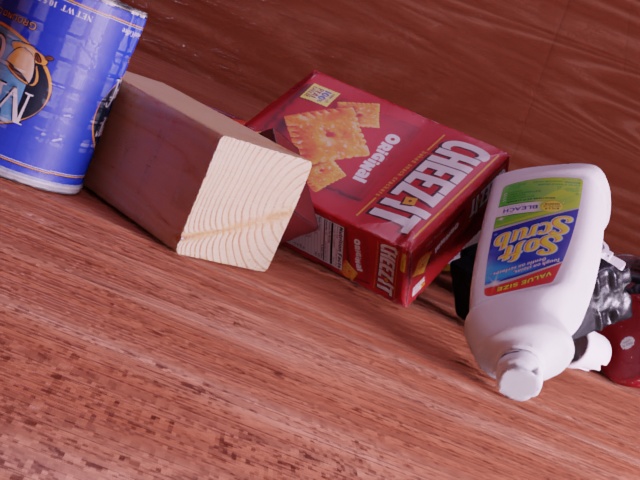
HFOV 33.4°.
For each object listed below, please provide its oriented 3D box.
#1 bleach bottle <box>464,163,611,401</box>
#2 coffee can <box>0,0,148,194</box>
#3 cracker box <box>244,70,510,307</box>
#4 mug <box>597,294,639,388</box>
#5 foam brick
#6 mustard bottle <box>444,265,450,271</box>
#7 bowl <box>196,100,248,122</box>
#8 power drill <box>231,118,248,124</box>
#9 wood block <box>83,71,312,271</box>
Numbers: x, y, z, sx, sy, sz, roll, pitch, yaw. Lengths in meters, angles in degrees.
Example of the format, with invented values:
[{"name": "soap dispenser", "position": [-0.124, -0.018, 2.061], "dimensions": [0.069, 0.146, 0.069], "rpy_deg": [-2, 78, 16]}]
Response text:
[{"name": "bleach bottle", "position": [0.166, 0.029, 0.799], "dimensions": [0.103, 0.068, 0.250], "rpy_deg": [-4, 30, 17]}, {"name": "coffee can", "position": [-0.196, -0.117, 0.767], "dimensions": [0.103, 0.140, 0.103], "rpy_deg": [22, 9, -4]}, {"name": "cracker box", "position": [0.032, -0.054, 0.935], "dimensions": [0.214, 0.072, 0.164], "rpy_deg": [27, 49, 26]}, {"name": "mug", "position": [0.292, 0.085, 0.952], "dimensions": [0.081, 0.093, 0.117], "rpy_deg": [11, 30, -34]}, {"name": "foam brick", "position": [-0.041, -0.040, 0.849], "dimensions": [0.051, 0.053, 0.078], "rpy_deg": [36, 37, -62]}, {"name": "mustard bottle", "position": [0.140, -0.015, 1.196], "dimensions": [0.096, 0.058, 0.191], "rpy_deg": [56, 31, 6]}, {"name": "bowl", "position": [-0.139, -0.129, 1.283], "dimensions": [0.162, 0.055, 0.162], "rpy_deg": [22, 9, -4]}, {"name": "power drill", "position": [-0.052, -0.096, 1.123], "dimensions": [0.187, 0.057, 0.185], "rpy_deg": [10, 11, -38]}, {"name": "wood block", "position": [-0.115, -0.062, 0.813], "dimensions": [0.090, 0.090, 0.206], "rpy_deg": [14, 13, -46]}]
